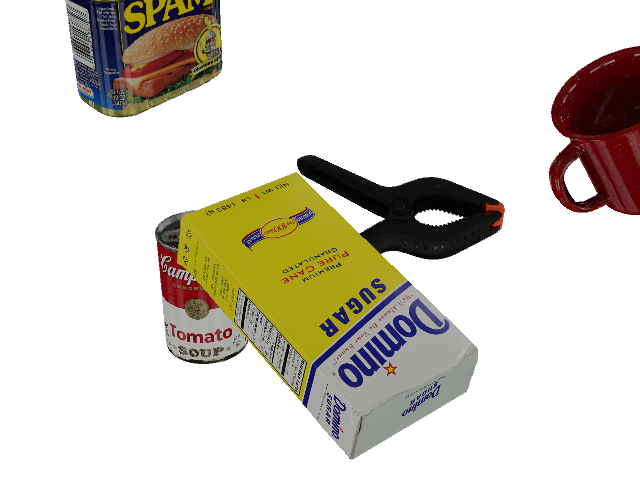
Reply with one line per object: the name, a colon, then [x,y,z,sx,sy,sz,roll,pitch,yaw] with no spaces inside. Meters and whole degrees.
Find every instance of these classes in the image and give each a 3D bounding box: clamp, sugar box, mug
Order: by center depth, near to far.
sugar box: [0.001,0.037,0.632,0.093,0.048,0.176,-25,52,-32]
mug: [0.206,-0.064,0.725,0.117,0.081,0.093,-40,34,-6]
clamp: [0.071,-0.014,1.034,0.210,0.164,0.036,4,-39,6]

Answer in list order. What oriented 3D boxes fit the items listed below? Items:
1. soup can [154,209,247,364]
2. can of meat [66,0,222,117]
soup can: [-0.091,0.036,0.830,0.068,0.102,0.068,0,28,0]
can of meat: [-0.108,-0.135,0.667,0.058,0.084,0.101,31,46,33]
